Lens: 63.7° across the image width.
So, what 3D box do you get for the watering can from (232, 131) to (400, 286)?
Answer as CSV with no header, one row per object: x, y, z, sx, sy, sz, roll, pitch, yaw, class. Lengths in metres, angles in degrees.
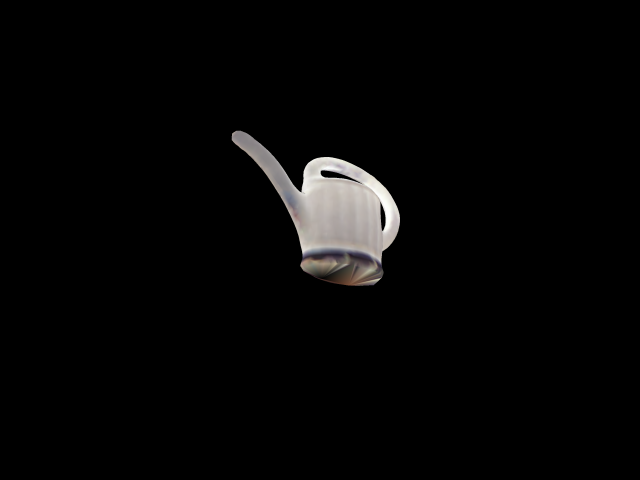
0.003,-0.043,0.850,0.346,0.228,0.102,15,-28,-32,watering can
